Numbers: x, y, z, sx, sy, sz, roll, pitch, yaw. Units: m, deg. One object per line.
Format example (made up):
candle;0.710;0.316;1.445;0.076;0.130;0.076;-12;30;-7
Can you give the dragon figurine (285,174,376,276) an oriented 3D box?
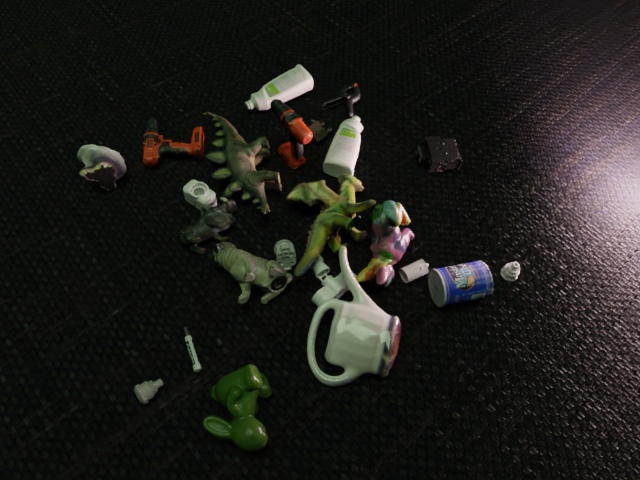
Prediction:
dragon figurine;0.004;-0.074;1.479;0.245;0.119;0.416;36;52;27

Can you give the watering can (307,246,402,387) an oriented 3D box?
watering can;0.096;0.199;1.290;0.224;0.102;0.352;15;75;6

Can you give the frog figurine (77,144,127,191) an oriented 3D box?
frog figurine;-0.655;-0.244;1.544;0.137;0.120;0.163;11;40;-37
